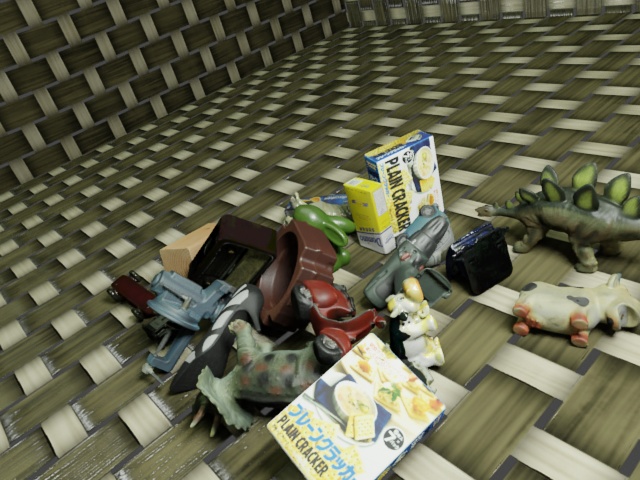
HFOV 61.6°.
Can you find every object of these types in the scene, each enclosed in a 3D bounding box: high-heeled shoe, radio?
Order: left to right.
[{"bbox_3d":[-0.213,0.189,1.084,0.249,0.086,0.145,-34,40,1],"label":"high-heeled shoe"},{"bbox_3d":[-0.199,0.048,1.185,0.229,0.131,0.073,-48,31,40],"label":"radio"}]

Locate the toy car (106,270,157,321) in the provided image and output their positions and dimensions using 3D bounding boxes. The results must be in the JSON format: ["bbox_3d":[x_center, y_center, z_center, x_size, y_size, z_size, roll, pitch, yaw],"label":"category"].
[{"bbox_3d":[-0.465,0.141,1.363,0.202,0.053,0.089,20,58,41],"label":"toy car"}]

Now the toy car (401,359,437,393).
[{"bbox_3d":[0.093,0.261,0.879,0.202,0.056,0.074,-22,49,-9],"label":"toy car"}]

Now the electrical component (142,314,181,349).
[{"bbox_3d":[-0.335,0.188,1.227,0.119,0.047,0.075,-36,36,-25],"label":"electrical component"}]

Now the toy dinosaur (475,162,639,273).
[{"bbox_3d":[0.509,-0.041,1.019,0.472,0.198,0.105,12,45,43],"label":"toy dinosaur"}]

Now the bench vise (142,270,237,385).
[{"bbox_3d":[-0.281,0.180,1.127,0.129,0.223,0.240,20,77,52],"label":"bench vise"}]

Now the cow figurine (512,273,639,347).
[{"bbox_3d":[0.442,0.114,0.921,0.195,0.085,0.127,5,43,34],"label":"cow figurine"}]

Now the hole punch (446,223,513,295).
[{"bbox_3d":[0.314,0.031,1.090,0.142,0.115,0.092,-26,23,-13],"label":"hole punch"}]

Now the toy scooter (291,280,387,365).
[{"bbox_3d":[0.034,0.130,0.927,0.135,0.075,0.184,-14,41,-16],"label":"toy scooter"}]

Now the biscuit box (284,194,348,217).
[{"bbox_3d":[0.008,-0.082,1.470,0.203,0.059,0.063,-4,33,22],"label":"biscuit box"}]

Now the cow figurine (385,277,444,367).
[{"bbox_3d":[0.151,0.147,0.927,0.098,0.167,0.068,-17,18,9],"label":"cow figurine"}]

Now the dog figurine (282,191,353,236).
[{"bbox_3d":[0.002,-0.026,1.375,0.191,0.172,0.121,19,22,-1],"label":"dog figurine"}]

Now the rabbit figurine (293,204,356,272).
[{"bbox_3d":[-0.003,-0.004,1.244,0.159,0.170,0.121,-3,34,24],"label":"rabbit figurine"}]

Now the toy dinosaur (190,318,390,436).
[{"bbox_3d":[-0.052,0.239,0.944,0.405,0.131,0.192,-7,45,8],"label":"toy dinosaur"}]

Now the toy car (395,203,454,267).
[{"bbox_3d":[0.240,0.003,1.182,0.103,0.109,0.161,31,62,30],"label":"toy car"}]

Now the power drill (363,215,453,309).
[{"bbox_3d":[0.184,0.057,1.038,0.232,0.086,0.207,-45,20,10],"label":"power drill"}]

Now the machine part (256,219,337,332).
[{"bbox_3d":[-0.054,0.075,1.127,0.087,0.201,0.202,20,20,-26],"label":"machine part"}]
